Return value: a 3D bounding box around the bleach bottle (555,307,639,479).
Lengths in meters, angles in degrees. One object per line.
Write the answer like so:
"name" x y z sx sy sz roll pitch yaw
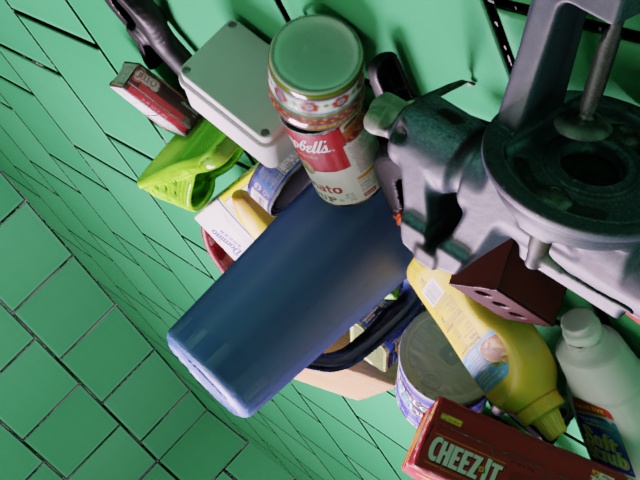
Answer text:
"bleach bottle" 0.254 0.150 0.913 0.103 0.068 0.250 35 160 56

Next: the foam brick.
"foam brick" 0.148 0.028 0.827 0.078 0.051 0.053 30 167 -35

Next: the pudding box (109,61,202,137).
"pudding box" -0.184 -0.158 1.189 0.090 0.039 0.114 38 175 -21

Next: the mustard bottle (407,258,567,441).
"mustard bottle" 0.149 0.085 0.910 0.192 0.058 0.096 58 155 18

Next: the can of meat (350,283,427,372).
"can of meat" 0.078 0.087 1.143 0.057 0.084 0.102 39 164 17

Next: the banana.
"banana" -0.011 0.011 1.092 0.197 0.037 0.070 31 145 -10

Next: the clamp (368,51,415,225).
"clamp" 0.097 -0.048 0.839 0.164 0.036 0.210 39 162 11

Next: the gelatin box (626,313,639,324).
"gelatin box" 0.207 0.016 0.740 0.089 0.030 0.073 40 164 15

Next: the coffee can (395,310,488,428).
"coffee can" 0.131 0.138 1.110 0.103 0.102 0.140 39 164 17

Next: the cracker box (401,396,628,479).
"cracker box" 0.162 0.209 0.953 0.164 0.072 0.213 22 170 7

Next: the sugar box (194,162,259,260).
"sugar box" -0.058 -0.032 1.152 0.093 0.048 0.177 47 146 -9

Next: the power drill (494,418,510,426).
"power drill" 0.232 0.269 1.158 0.187 0.057 0.185 23 145 5

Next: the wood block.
"wood block" -0.013 0.107 1.224 0.205 0.090 0.091 22 152 -24

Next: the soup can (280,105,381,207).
"soup can" 0.013 -0.084 0.897 0.069 0.068 0.102 33 162 35

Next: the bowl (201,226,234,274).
"bowl" -0.062 0.003 1.276 0.162 0.055 0.162 24 139 22

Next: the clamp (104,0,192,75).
"clamp" -0.179 -0.217 1.089 0.120 0.039 0.171 22 154 47

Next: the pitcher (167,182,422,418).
"pitcher" -0.014 0.052 0.987 0.149 0.242 0.145 42 166 16

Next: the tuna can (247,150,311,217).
"tuna can" -0.029 -0.065 1.016 0.034 0.086 0.086 42 164 12
